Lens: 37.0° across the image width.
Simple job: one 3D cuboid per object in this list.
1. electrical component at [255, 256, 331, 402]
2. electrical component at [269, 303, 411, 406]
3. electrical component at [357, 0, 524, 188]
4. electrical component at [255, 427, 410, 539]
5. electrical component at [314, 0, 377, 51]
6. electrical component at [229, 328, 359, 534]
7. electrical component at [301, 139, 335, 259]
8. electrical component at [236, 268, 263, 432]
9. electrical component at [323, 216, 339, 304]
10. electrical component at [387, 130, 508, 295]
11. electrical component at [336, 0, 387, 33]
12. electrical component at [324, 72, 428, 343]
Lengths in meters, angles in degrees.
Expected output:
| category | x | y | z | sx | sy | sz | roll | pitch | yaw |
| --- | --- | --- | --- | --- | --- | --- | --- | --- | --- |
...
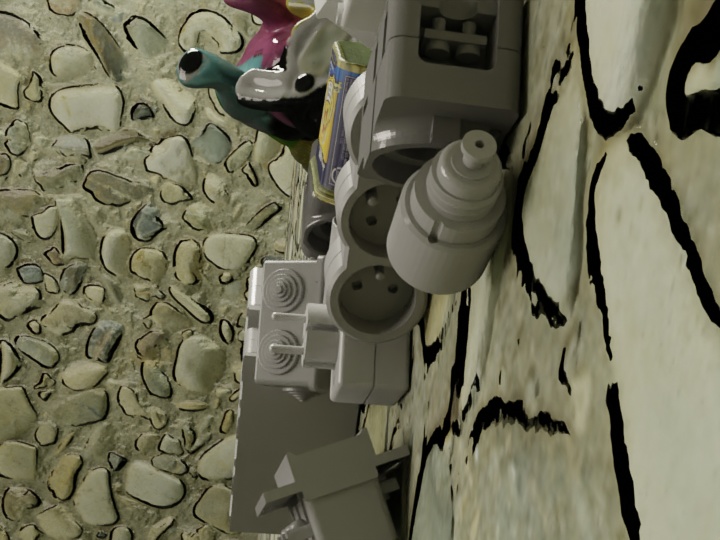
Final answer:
| category | x | y | z | sx | sy | sz | roll | pitch | yaw |
| --- | --- | --- | --- | --- | --- | --- | --- | --- | --- |
| electrical component | -0.030 | 0.041 | 0.738 | 0.100 | 0.048 | 0.099 | 23 | -111 | -65 |
| electrical component | -0.013 | 0.038 | 0.609 | 0.047 | 0.077 | 0.065 | 112 | 162 | -70 |
| electrical component | 0.029 | -0.066 | 0.426 | 0.089 | 0.050 | 0.055 | 117 | 158 | -74 |
| electrical component | -0.015 | 0.133 | 0.608 | 0.121 | 0.079 | 0.063 | 115 | 137 | -72 |
| electrical component | 0.010 | -0.164 | 0.593 | 0.063 | 0.079 | 0.121 | -52 | 17 | 17 |
| electrical component | -0.051 | 0.125 | 0.837 | 0.061 | 0.089 | 0.150 | -102 | 18 | -70 |
| electrical component | -0.014 | -0.047 | 0.799 | 0.095 | 0.054 | 0.059 | 105 | 169 | -58 |
| electrical component | -0.054 | 0.073 | 0.906 | 0.061 | 0.089 | 0.150 | -93 | 10 | -52 |
| electrical component | 0.000 | 0.000 | 0.681 | 0.079 | 0.043 | 0.077 | -94 | 10 | -67 |
| electrical component | 0.034 | -0.023 | 0.392 | 0.078 | 0.040 | 0.040 | 106 | 167 | -59 |
| electrical component | 0.025 | -0.142 | 0.477 | 0.096 | 0.061 | 0.061 | 145 | 132 | -82 |
| electrical component | 0.012 | -0.039 | 0.555 | 0.073 | 0.052 | 0.138 | -97 | 13 | -64 |
